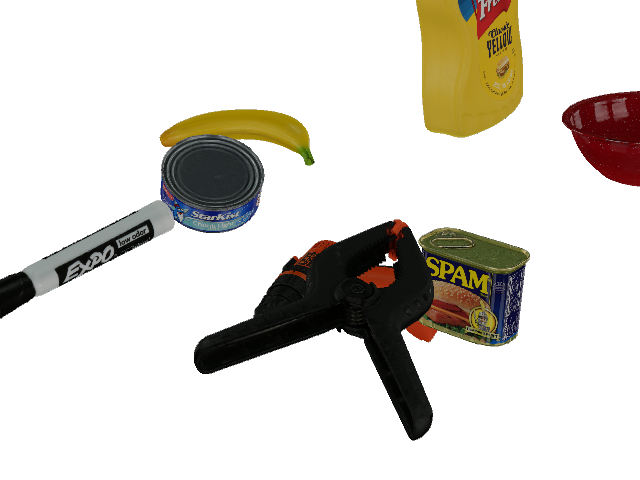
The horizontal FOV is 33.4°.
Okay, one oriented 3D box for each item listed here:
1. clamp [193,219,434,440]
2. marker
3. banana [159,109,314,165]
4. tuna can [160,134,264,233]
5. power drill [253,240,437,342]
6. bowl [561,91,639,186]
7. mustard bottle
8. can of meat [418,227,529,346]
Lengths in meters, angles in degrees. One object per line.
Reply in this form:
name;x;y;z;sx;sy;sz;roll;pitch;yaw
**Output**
clamp;0.033;0.054;0.755;0.165;0.036;0.209;20;39;21
marker;-0.132;0.010;0.581;0.120;0.020;0.020;-30;19;-35
banana;-0.095;-0.133;1.299;0.198;0.037;0.069;7;40;15
tuna can;-0.092;-0.047;0.897;0.086;0.086;0.034;0;-40;-11
power drill;0.039;0.060;1.154;0.188;0.057;0.184;9;29;22
bowl;0.303;-0.090;0.974;0.162;0.055;0.162;-4;23;2
mustard bottle;0.106;-0.177;0.759;0.058;0.191;0.096;18;40;38
can of meat;0.140;0.044;1.000;0.102;0.084;0.057;19;29;35
